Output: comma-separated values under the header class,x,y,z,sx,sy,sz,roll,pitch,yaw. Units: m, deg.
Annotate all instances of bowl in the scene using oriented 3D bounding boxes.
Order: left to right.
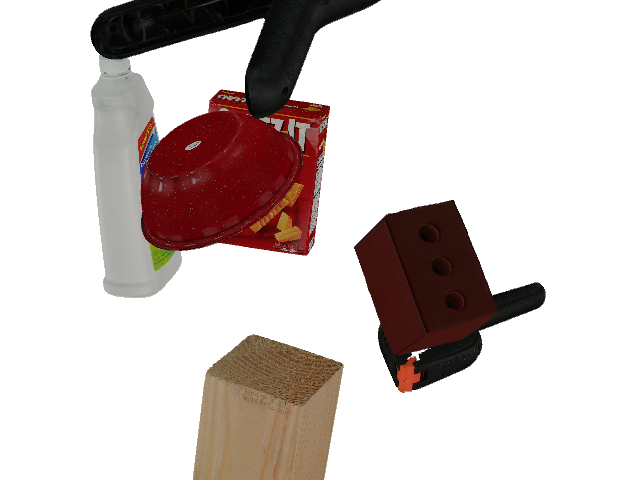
class,x,y,z,sx,sy,sz,roll,pitch,yaw
bowl,-0.099,-0.065,0.938,0.162,0.055,0.162,-19,36,14

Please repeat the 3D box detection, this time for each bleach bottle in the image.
class,x,y,z,sx,sy,sz,roll,pitch,yaw
bleach bottle,-0.203,-0.072,1.126,0.068,0.251,0.102,3,26,17

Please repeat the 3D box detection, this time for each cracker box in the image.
class,x,y,z,sx,sy,sz,roll,pitch,yaw
cracker box,-0.082,-0.095,1.528,0.164,0.214,0.072,9,22,7

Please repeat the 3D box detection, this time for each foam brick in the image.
class,x,y,z,sx,sy,sz,roll,pitch,yaw
foam brick,0.064,0.024,0.657,0.052,0.078,0.051,-13,-16,-27

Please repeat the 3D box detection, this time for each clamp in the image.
class,x,y,z,sx,sy,sz,roll,pitch,yaw
clamp,-0.013,-0.116,0.516,0.171,0.039,0.120,-35,52,-22
clamp,0.103,0.073,1.003,0.165,0.036,0.209,15,31,25

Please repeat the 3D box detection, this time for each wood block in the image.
class,x,y,z,sx,sy,sz,roll,pitch,yaw
wood block,-0.051,0.198,0.911,0.090,0.206,0.090,16,23,18
